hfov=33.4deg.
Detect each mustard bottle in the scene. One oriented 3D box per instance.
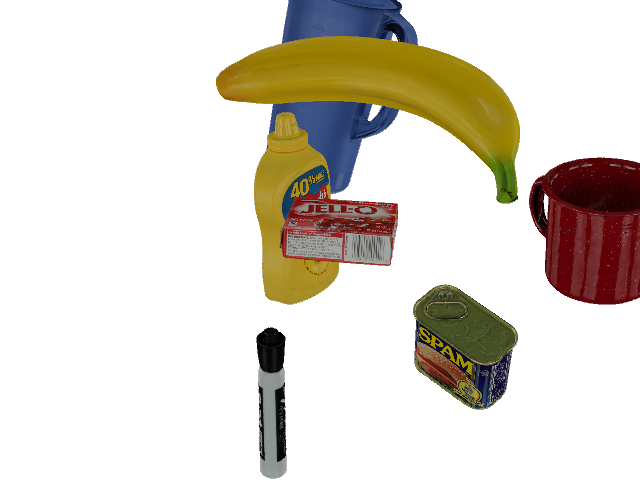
[{"bbox_3d":[-0.027,-0.038,1.094,0.058,0.191,0.096,13,30,37],"label":"mustard bottle"}]

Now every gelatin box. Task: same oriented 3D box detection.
[{"bbox_3d":[0.016,-0.009,0.865,0.089,0.030,0.073,4,22,6],"label":"gelatin box"}]

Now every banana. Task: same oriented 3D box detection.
[{"bbox_3d":[0.034,-0.084,0.601,0.198,0.069,0.037,22,-31,27],"label":"banana"}]

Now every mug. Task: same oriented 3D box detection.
[{"bbox_3d":[0.202,-0.010,0.802,0.093,0.081,0.117,-24,35,-32],"label":"mug"}]

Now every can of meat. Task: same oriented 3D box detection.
[{"bbox_3d":[0.138,0.106,1.039,0.057,0.084,0.102,-37,55,-27],"label":"can of meat"}]

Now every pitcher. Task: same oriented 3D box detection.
[{"bbox_3d":[0.015,-0.178,1.267,0.145,0.243,0.149,7,23,-13],"label":"pitcher"}]

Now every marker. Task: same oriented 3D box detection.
[{"bbox_3d":[-0.032,0.109,0.712,0.020,0.121,0.020,1,32,-1],"label":"marker"}]
